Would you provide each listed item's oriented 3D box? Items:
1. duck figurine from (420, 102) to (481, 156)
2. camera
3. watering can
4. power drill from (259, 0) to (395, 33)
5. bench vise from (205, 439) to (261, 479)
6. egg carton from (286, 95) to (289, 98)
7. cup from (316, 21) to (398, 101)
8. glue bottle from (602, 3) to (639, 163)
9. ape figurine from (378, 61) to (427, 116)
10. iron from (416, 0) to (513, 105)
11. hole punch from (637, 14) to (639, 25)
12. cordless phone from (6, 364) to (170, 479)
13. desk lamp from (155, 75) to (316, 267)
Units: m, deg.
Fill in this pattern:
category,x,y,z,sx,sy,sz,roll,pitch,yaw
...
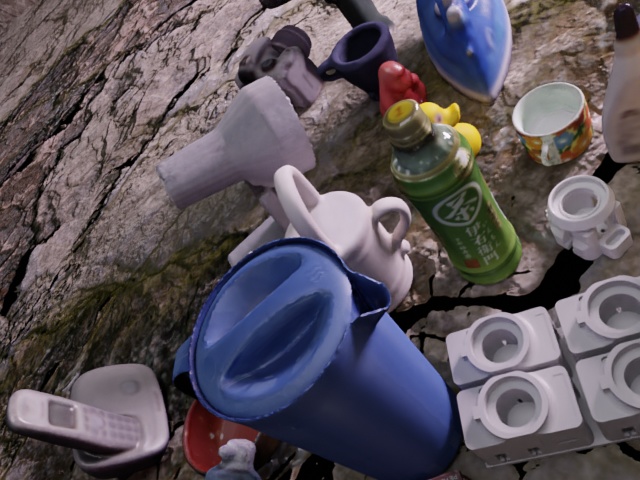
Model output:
category,x,y,z,sx,sy,sz,roll,pitch,yaw
duck figurine,0.129,-0.122,0.678,0.104,0.086,0.077,-26,45,19
camera,-0.062,-0.299,0.955,0.142,0.101,0.137,10,64,42
watering can,0.006,0.004,0.592,0.173,0.195,0.100,-44,42,0
power drill,0.024,-0.367,0.862,0.075,0.209,0.230,11,65,42
bench vise,-0.127,0.264,0.470,0.121,0.220,0.207,-17,49,27
egg carton,-0.084,-0.159,0.884,0.107,0.070,0.150,-28,45,17
cup,0.063,-0.238,0.814,0.117,0.095,0.091,-23,46,22
glue bottle,0.283,-0.137,0.506,0.077,0.174,0.037,-5,55,35
ape figurine,0.106,-0.193,0.748,0.075,0.092,0.078,12,66,43
iron,0.176,-0.305,0.746,0.118,0.142,0.258,-23,46,22
hole punch,0.370,-0.198,0.549,0.109,0.091,0.100,-49,42,-5
cordless phone,-0.270,0.190,0.664,0.094,0.186,0.147,-41,42,4
desk lamp,-0.079,-0.061,0.694,0.203,0.214,0.117,-42,42,2
